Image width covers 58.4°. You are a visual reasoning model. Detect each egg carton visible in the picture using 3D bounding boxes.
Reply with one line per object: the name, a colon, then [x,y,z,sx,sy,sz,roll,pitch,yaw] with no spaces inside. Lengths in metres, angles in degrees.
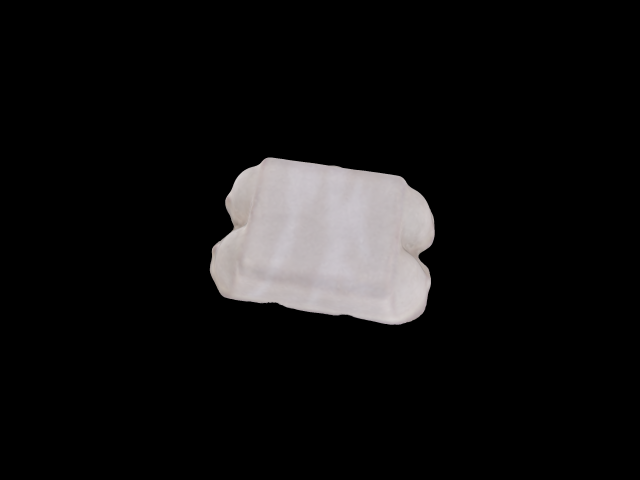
egg carton: [0.004,0.001,0.400,0.150,0.069,0.107,8,66,3]
